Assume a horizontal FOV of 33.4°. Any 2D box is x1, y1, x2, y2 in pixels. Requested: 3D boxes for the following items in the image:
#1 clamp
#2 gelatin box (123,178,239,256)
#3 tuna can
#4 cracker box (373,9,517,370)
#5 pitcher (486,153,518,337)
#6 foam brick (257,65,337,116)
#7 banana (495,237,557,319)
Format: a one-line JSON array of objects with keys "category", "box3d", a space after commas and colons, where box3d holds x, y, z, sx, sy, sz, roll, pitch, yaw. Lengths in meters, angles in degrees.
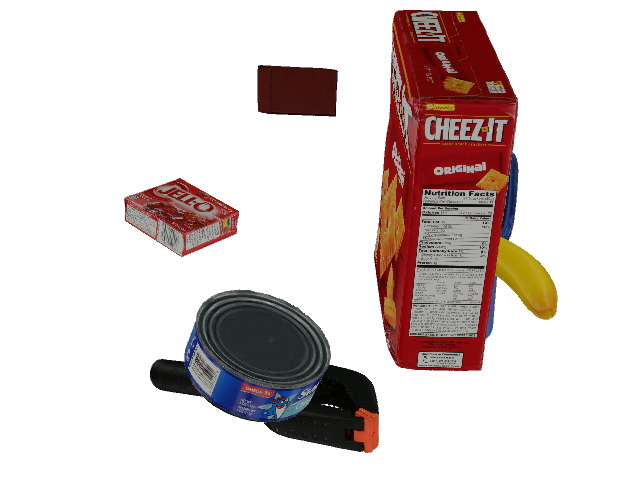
[{"category": "clamp", "box3d": [-0.015, 0.114, 0.862, 0.164, 0.036, 0.210, -17, 23, -39]}, {"category": "gelatin box", "box3d": [-0.136, -0.025, 1.041, 0.089, 0.030, 0.073, 30, 37, 33]}, {"category": "tuna can", "box3d": [-0.039, 0.070, 0.653, 0.086, 0.034, 0.086, 16, 32, -11]}, {"category": "cracker box", "box3d": [0.082, -0.038, 0.773, 0.072, 0.214, 0.164, 0, 31, -3]}, {"category": "pitcher", "box3d": [0.165, 0.001, 1.298, 0.149, 0.243, 0.145, 0, 23, 8]}, {"category": "foam brick", "box3d": [-0.026, -0.163, 1.163, 0.078, 0.051, 0.053, 0, 11, -18]}, {"category": "banana", "box3d": [0.170, 0.026, 1.046, 0.069, 0.037, 0.198, -37, 37, -22]}]
